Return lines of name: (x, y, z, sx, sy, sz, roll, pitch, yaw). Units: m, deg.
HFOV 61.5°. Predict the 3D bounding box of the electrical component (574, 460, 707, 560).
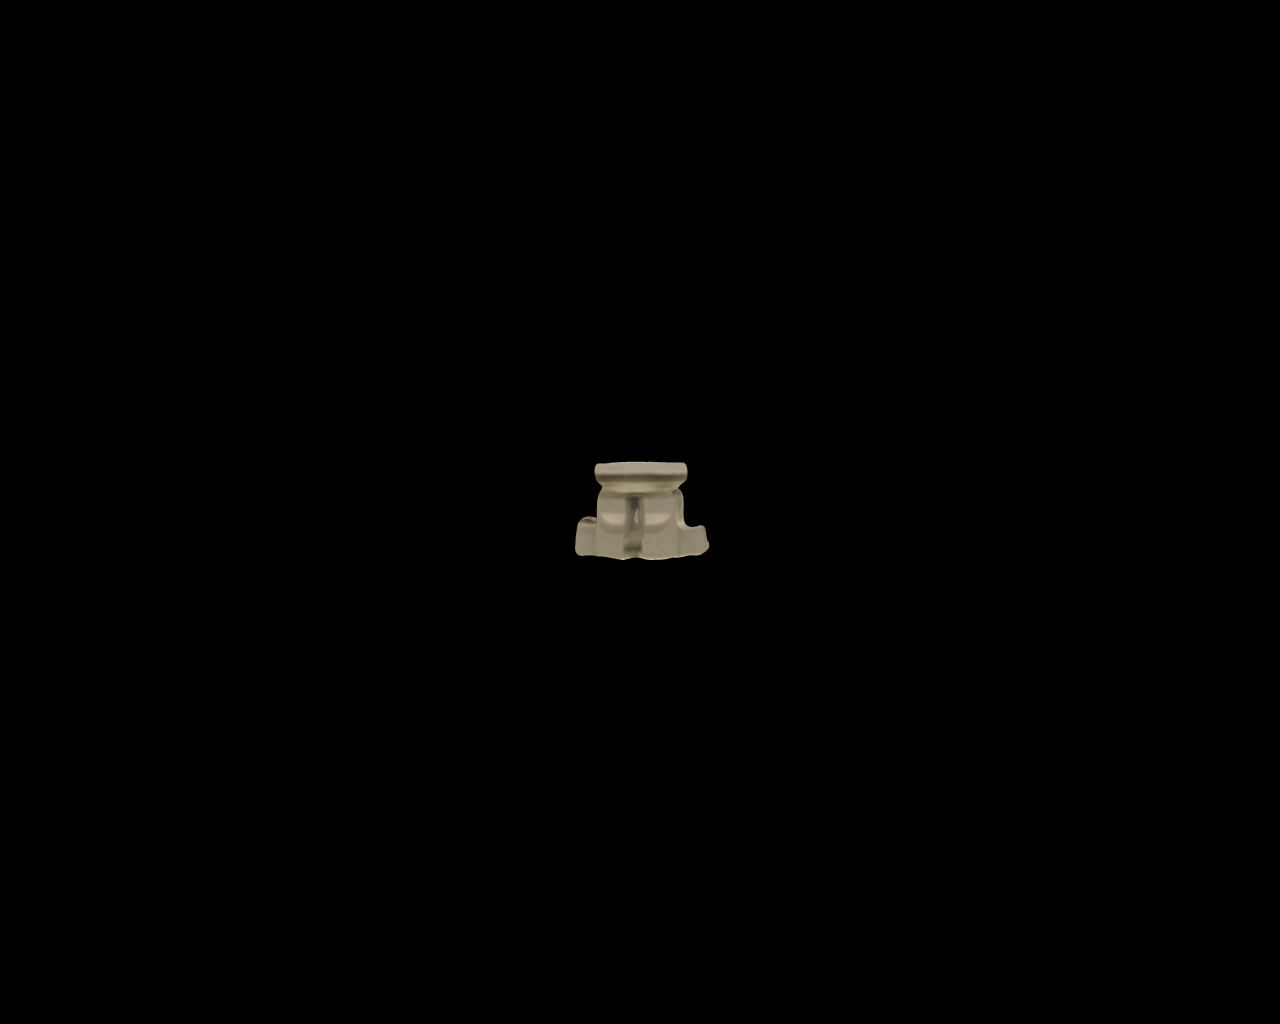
electrical component: (0.001, -0.003, 0.650, 0.078, 0.057, 0.058, 1, 4, 11)
